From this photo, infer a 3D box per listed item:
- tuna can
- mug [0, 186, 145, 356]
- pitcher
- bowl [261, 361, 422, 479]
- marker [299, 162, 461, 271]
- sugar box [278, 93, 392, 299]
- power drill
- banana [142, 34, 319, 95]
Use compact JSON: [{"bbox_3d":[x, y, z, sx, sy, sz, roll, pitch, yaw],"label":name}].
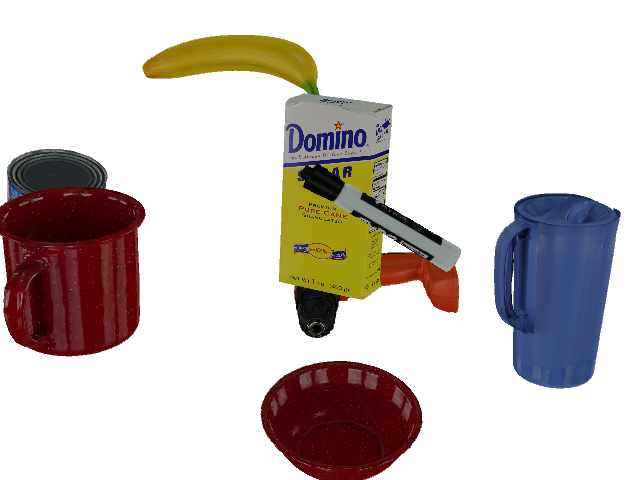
[{"bbox_3d":[-0.232,-0.045,0.941,0.086,0.034,0.086,8,32,-5],"label":"tuna can"},{"bbox_3d":[-0.160,0.025,0.666,0.093,0.081,0.117,8,25,13],"label":"mug"},{"bbox_3d":[0.305,0.068,1.400,0.149,0.243,0.145,5,21,13],"label":"pitcher"},{"bbox_3d":[0.021,0.193,1.078,0.162,0.055,0.162,0,33,0],"label":"bowl"},{"bbox_3d":[0.040,-0.016,0.719,0.121,0.020,0.020,30,-5,-9],"label":"marker"},{"bbox_3d":[0.012,-0.041,0.980,0.093,0.176,0.048,10,21,25],"label":"sugar box"},{"bbox_3d":[0.063,0.051,1.235,0.187,0.057,0.184,-2,28,1],"label":"power drill"},{"bbox_3d":[-0.083,-0.182,1.085,0.198,0.037,0.069,10,44,20],"label":"banana"}]
